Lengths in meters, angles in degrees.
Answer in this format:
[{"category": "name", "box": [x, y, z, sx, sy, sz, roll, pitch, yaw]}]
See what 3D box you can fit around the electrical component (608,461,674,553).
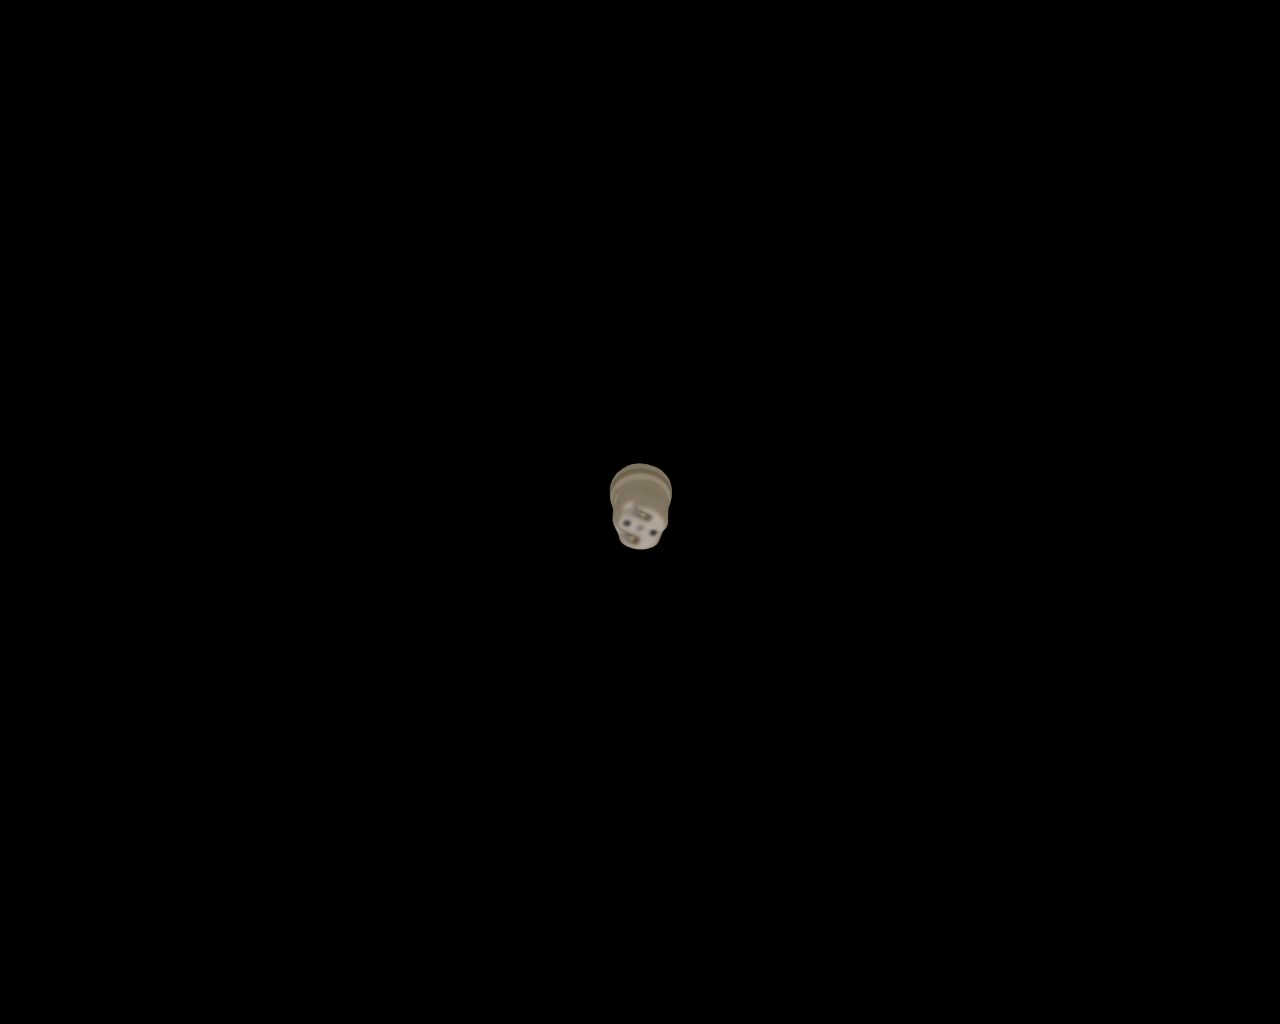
[{"category": "electrical component", "box": [0.001, -0.003, 0.650, 0.040, 0.040, 0.046, 0, 34, 0]}]
